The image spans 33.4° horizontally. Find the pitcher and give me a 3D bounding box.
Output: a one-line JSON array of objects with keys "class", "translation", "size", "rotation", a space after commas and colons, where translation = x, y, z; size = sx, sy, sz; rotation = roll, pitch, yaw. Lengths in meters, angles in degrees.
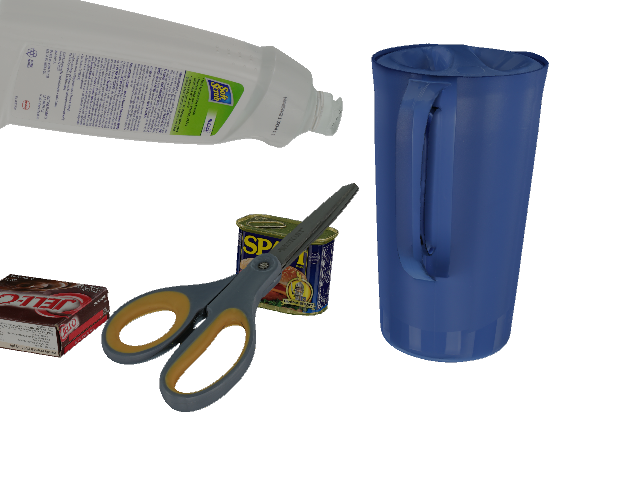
[{"class": "pitcher", "translation": [0.099, -0.028, 0.839], "size": [0.149, 0.243, 0.145], "rotation": [-7, 21, -20]}]

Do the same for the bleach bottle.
[{"class": "bleach bottle", "translation": [-0.110, -0.109, 0.772], "size": [0.250, 0.068, 0.103], "rotation": [10, -45, -13]}]

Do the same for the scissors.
[{"class": "scissors", "translation": [-0.054, 0.020, 0.625], "size": [0.096, 0.016, 0.201], "rotation": [11, 42, 17]}]

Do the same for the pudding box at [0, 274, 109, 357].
[{"class": "pudding box", "translation": [-0.269, 0.069, 1.000], "size": [0.114, 0.039, 0.090], "rotation": [4, 20, 19]}]

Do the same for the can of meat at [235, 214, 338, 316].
[{"class": "can of meat", "translation": [-0.037, 0.025, 1.085], "size": [0.102, 0.084, 0.057], "rotation": [12, 17, 21]}]
